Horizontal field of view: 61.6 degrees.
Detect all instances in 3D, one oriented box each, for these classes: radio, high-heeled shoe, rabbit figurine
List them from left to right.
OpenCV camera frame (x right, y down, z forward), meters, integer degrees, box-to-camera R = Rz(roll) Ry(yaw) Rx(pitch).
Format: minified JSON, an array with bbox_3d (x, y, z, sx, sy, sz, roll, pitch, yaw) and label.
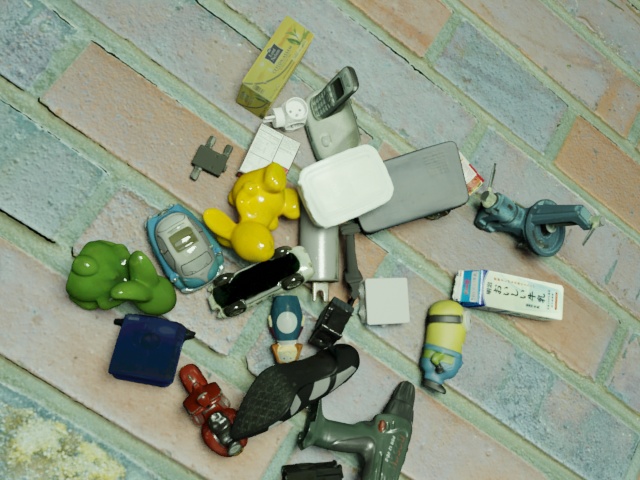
[{"bbox_3d":[-0.314,0.064,0.888,0.170,0.159,0.121,23,66,-13],"label":"rabbit figurine"},{"bbox_3d":[-0.123,-0.038,0.955,0.162,0.121,0.173,-6,57,8],"label":"rabbit figurine"},{"bbox_3d":[-0.036,0.262,0.924,0.249,0.145,0.086,-38,56,-8],"label":"high-heeled shoe"},{"bbox_3d":[0.169,-0.099,1.058,0.230,0.073,0.131,-17,87,2],"label":"radio"}]

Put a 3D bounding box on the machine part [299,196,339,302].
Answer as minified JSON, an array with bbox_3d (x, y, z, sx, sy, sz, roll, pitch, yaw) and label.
[{"bbox_3d":[-0.002,-0.003,1.026,0.079,0.079,0.243,2,82,-16],"label":"machine part"}]

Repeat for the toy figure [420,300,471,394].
[{"bbox_3d":[0.243,0.207,1.064,0.089,0.082,0.180,24,78,-14],"label":"toy figure"}]

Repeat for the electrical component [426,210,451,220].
[{"bbox_3d":[0.230,-0.091,1.126,0.102,0.045,0.078,40,45,-10],"label":"electrical component"}]

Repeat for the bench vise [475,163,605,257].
[{"bbox_3d":[0.445,-0.045,1.088,0.223,0.241,0.129,43,69,-23],"label":"bench vise"}]

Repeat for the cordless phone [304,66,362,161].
[{"bbox_3d":[0.043,-0.235,1.018,0.089,0.184,0.146,-15,86,-22],"label":"cordless phone"}]

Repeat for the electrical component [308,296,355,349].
[{"bbox_3d":[0.029,0.144,1.010,0.048,0.074,0.119,30,49,-3],"label":"electrical component"}]

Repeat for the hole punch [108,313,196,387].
[{"bbox_3d":[-0.291,0.186,0.910,0.142,0.092,0.115,13,75,-10],"label":"hole punch"}]

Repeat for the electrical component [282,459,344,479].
[{"bbox_3d":[-0.024,0.462,0.961,0.134,0.058,0.115,-1,80,-17],"label":"electrical component"}]

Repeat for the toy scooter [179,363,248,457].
[{"bbox_3d":[-0.178,0.291,0.901,0.075,0.135,0.183,-33,93,-19],"label":"toy scooter"}]

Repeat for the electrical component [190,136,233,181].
[{"bbox_3d":[-0.206,-0.148,1.017,0.063,0.021,0.094,27,75,-11],"label":"electrical component"}]

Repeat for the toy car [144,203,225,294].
[{"bbox_3d":[-0.236,0.009,0.944,0.109,0.103,0.161,-31,93,-19],"label":"toy car"}]

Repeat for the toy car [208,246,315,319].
[{"bbox_3d":[-0.109,0.075,0.972,0.202,0.056,0.073,-26,72,3],"label":"toy car"}]

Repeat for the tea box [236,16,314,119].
[{"bbox_3d":[-0.088,-0.331,1.039,0.068,0.098,0.169,31,73,-10],"label":"tea box"}]

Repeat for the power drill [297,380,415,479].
[{"bbox_3d":[0.070,0.337,0.985,0.207,0.086,0.232,25,52,-11],"label":"power drill"}]

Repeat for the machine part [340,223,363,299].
[{"bbox_3d":[0.061,0.038,1.022,0.039,0.084,0.138,-3,102,5],"label":"machine part"}]

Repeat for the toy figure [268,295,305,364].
[{"bbox_3d":[-0.063,0.180,0.994,0.064,0.057,0.154,-4,83,22],"label":"toy figure"}]
